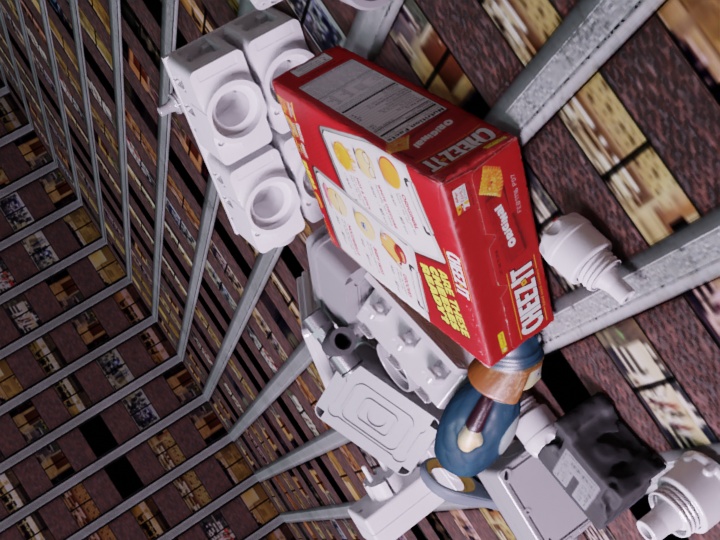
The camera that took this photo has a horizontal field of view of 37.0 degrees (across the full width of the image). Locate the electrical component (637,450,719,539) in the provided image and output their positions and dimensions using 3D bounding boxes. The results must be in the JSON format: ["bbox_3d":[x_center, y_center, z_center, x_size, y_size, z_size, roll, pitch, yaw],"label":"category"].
[{"bbox_3d":[0.202,0.147,0.674,0.048,0.062,0.048,50,162,24],"label":"electrical component"}]

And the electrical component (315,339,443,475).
[{"bbox_3d":[0.025,0.129,1.024,0.113,0.057,0.078,34,118,8],"label":"electrical component"}]

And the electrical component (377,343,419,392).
[{"bbox_3d":[0.053,0.074,0.975,0.078,0.057,0.058,53,163,15],"label":"electrical component"}]

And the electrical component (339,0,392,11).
[{"bbox_3d":[-0.021,-0.231,0.652,0.074,0.052,0.138,39,154,47],"label":"electrical component"}]

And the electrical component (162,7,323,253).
[{"bbox_3d":[-0.081,-0.118,0.928,0.060,0.105,0.186,39,155,47],"label":"electrical component"}]

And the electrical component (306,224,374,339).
[{"bbox_3d":[0.000,0.000,0.958,0.057,0.078,0.113,46,159,27],"label":"electrical component"}]

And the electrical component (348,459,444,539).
[{"bbox_3d":[0.028,0.222,1.084,0.075,0.083,0.047,61,161,-15],"label":"electrical component"}]

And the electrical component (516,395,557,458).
[{"bbox_3d":[0.135,0.118,0.859,0.061,0.035,0.035,54,163,22],"label":"electrical component"}]

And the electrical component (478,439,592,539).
[{"bbox_3d":[0.150,0.190,0.896,0.096,0.062,0.061,59,163,-2],"label":"electrical component"}]

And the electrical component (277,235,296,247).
[{"bbox_3d":[-0.093,-0.059,1.175,0.066,0.048,0.055,45,151,38],"label":"electrical component"}]

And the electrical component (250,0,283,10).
[{"bbox_3d":[-0.057,-0.220,0.731,0.051,0.080,0.080,52,163,1],"label":"electrical component"}]

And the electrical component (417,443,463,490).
[{"bbox_3d":[0.081,0.185,1.102,0.099,0.048,0.099,54,162,7],"label":"electrical component"}]

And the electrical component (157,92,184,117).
[{"bbox_3d":[-0.199,-0.191,1.208,0.035,0.061,0.035,50,162,24],"label":"electrical component"}]

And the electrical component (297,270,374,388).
[{"bbox_3d":[-0.020,0.065,1.104,0.108,0.056,0.108,-101,-8,-57],"label":"electrical component"}]

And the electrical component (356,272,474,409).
[{"bbox_3d":[0.056,0.056,0.902,0.079,0.063,0.121,12,-151,-52],"label":"electrical component"}]

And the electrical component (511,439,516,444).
[{"bbox_3d":[0.130,0.167,0.956,0.046,0.040,0.040,5,126,62],"label":"electrical component"}]

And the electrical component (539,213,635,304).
[{"bbox_3d":[0.137,-0.004,0.639,0.061,0.035,0.035,47,160,24],"label":"electrical component"}]
